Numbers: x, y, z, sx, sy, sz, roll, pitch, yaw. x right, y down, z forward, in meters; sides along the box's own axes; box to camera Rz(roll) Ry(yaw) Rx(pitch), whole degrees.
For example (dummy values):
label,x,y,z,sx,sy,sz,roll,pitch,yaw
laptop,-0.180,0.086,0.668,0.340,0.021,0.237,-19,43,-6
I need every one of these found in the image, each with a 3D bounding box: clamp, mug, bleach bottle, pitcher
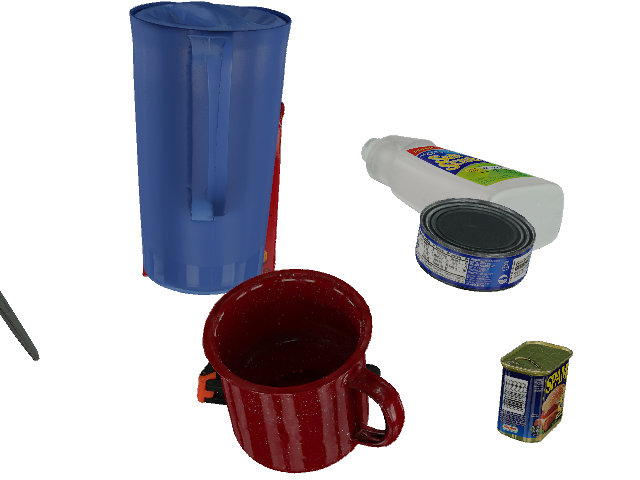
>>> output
label,x,y,z,sx,sy,sz,roll,pitch,yaw
clamp,-0.041,0.108,1.011,0.171,0.039,0.120,-7,35,-23
mug,-0.004,0.080,0.600,0.117,0.081,0.093,19,48,26
bleach bottle,0.117,-0.057,1.051,0.102,0.068,0.251,-10,24,-32
pitcher,-0.098,-0.077,0.913,0.145,0.243,0.148,20,27,35

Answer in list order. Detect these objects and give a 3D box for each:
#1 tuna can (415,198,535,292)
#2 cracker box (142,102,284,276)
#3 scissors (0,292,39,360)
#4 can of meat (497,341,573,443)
label,x,y,z,sx,sy,sz,roll,pitch,yaw
tuna can,0.114,0.003,0.791,0.086,0.034,0.086,5,29,-3
cracker box,-0.131,-0.061,1.287,0.164,0.214,0.072,3,22,-3
scissors,-0.335,0.022,1.072,0.016,0.201,0.096,-26,27,23
can of meat,0.235,0.166,1.178,0.058,0.084,0.101,12,15,30
